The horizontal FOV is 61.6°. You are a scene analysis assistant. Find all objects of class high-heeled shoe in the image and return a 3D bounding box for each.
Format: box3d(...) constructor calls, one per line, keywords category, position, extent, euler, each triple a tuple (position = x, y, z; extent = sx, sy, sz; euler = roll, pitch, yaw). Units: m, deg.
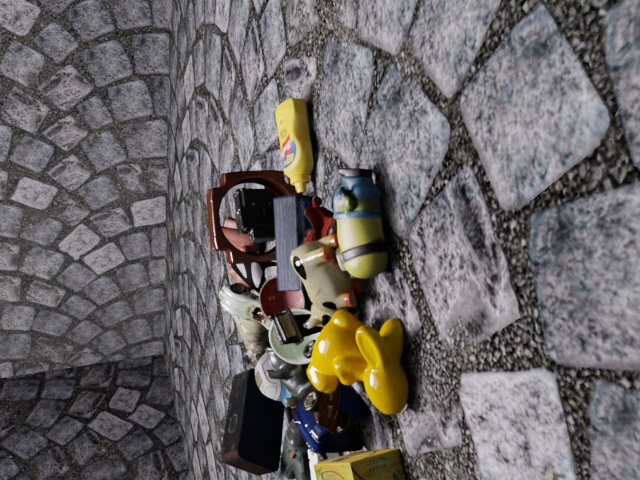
box3d(category="high-heeled shoe", position=(-0.159, 0.146, 1.327), extent=(0.086, 0.145, 0.248), euler=(-144, 55, -61))

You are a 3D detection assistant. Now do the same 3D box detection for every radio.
box3d(category="radio", position=(-0.157, 0.435, 1.303), extent=(0.073, 0.131, 0.230), euler=(-32, 41, 36))

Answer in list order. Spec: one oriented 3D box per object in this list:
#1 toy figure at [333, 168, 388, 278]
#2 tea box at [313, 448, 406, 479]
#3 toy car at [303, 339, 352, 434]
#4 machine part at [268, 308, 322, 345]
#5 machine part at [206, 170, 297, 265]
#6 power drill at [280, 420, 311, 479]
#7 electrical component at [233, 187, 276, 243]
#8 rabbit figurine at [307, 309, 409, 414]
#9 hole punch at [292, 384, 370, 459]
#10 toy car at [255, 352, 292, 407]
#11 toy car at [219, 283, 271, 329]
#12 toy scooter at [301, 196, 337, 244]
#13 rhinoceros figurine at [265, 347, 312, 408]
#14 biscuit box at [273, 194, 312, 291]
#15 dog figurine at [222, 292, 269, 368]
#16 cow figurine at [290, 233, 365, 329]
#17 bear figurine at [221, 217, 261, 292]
box3d(category="toy figure", position=(0.065, -0.027, 0.874), extent=(0.089, 0.082, 0.180), euler=(-175, 84, -68))
box3d(category="tea box", position=(0.065, 0.406, 0.926), extent=(0.169, 0.098, 0.068), euler=(-43, 56, 58))
box3d(category="toy car", position=(0.015, 0.256, 0.964), extent=(0.053, 0.089, 0.202), euler=(-42, 20, 17))
box3d(category="machine part", position=(-0.027, 0.162, 1.040), extent=(0.084, 0.139, 0.039), euler=(54, 138, 36))
box3d(category="machine part", position=(-0.145, -0.050, 1.193), extent=(0.087, 0.201, 0.201), euler=(171, 94, -69))
box3d(category="power drill", position=(-0.033, 0.511, 1.190), extent=(0.207, 0.086, 0.231), euler=(61, 148, 36))
box3d(category="electrical component", position=(-0.144, -0.060, 1.297), extent=(0.058, 0.115, 0.134), euler=(132, 129, -64))
box3d(category="rabbit figurine", position=(0.082, 0.197, 0.871), extent=(0.173, 0.122, 0.162), euler=(42, 123, 39))
box3d(category="hole punch", position=(0.021, 0.328, 1.001), extent=(0.142, 0.116, 0.092), euler=(43, 125, 56))
box3d(category="toy car", position=(-0.104, 0.324, 1.289), extent=(0.109, 0.103, 0.162), euler=(112, 147, -47))
box3d(category="toy car", position=(-0.148, 0.164, 1.276), extent=(0.056, 0.202, 0.073), euler=(-62, -8, -48))
box3d(category="toy scooter", position=(-0.002, -0.003, 1.036), extent=(0.183, 0.075, 0.135), euler=(-63, 39, 45))
box3d(category="rhinoceros figurine", position=(-0.060, 0.275, 1.179), extent=(0.190, 0.112, 0.073), euler=(60, 177, 21))
box3d(category="biscuit box", position=(-0.053, 0.006, 1.133), extent=(0.063, 0.059, 0.202), euler=(-5, 86, 31))
box3d(category="dog figurine", position=(-0.164, 0.242, 1.442), extent=(0.190, 0.121, 0.172), euler=(66, 155, 9))
box3d(category="cow figurine", position=(0.010, 0.090, 0.957), extent=(0.127, 0.085, 0.194), euler=(-11, 116, 35))
box3d(category="bear figurine", position=(-0.223, 0.050, 1.490), extent=(0.120, 0.132, 0.195), euler=(-65, -12, -65))
